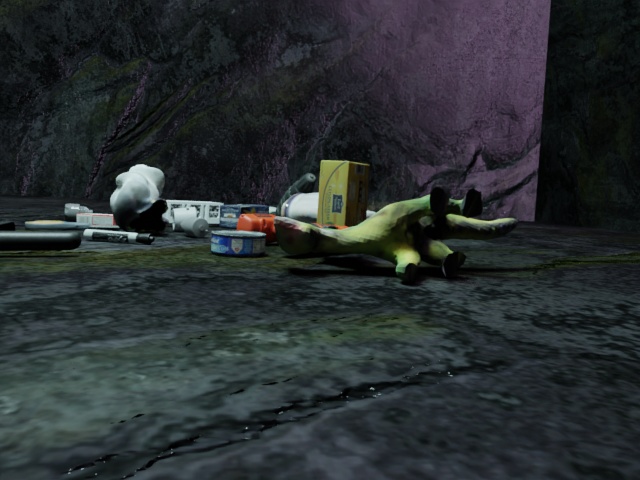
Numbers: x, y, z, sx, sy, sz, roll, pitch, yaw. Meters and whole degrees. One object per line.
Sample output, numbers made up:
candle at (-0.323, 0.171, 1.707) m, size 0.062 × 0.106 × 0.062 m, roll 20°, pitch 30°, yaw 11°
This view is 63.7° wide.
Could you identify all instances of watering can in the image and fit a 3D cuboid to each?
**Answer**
watering can at (0.004, -0.063, 1.242) m, size 0.224 × 0.104 × 0.348 m, roll 5°, pitch 5°, yaw 27°

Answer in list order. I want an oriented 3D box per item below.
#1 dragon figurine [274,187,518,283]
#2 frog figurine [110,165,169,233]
dragon figurine at (0.104, -0.014, 0.766) m, size 0.242 × 0.122 × 0.411 m, roll 2°, pitch 2°, yaw 43°
frog figurine at (-0.376, -0.096, 1.061) m, size 0.123 × 0.162 × 0.134 m, roll -27°, pitch -29°, yaw -7°
